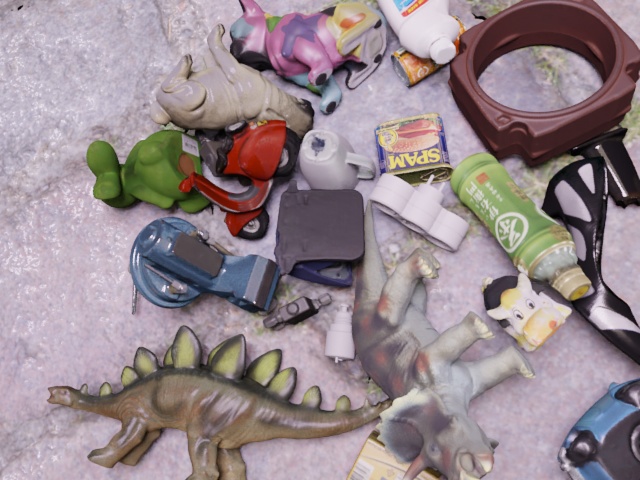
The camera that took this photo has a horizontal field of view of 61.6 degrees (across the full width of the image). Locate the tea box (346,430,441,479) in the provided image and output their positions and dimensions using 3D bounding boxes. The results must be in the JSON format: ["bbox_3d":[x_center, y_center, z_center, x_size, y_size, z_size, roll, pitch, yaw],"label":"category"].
[{"bbox_3d":[0.114,0.318,0.649,0.170,0.068,0.098,28,86,15],"label":"tea box"}]

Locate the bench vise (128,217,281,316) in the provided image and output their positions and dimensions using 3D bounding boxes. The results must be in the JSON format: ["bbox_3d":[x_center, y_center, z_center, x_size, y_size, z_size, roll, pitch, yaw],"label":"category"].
[{"bbox_3d":[-0.176,0.043,0.738,0.241,0.223,0.129,-5,71,42],"label":"bench vise"}]

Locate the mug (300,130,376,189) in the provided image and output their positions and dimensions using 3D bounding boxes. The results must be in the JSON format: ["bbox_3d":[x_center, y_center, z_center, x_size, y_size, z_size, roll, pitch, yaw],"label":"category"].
[{"bbox_3d":[0.020,-0.107,0.745,0.110,0.107,0.080,15,83,17],"label":"mug"}]

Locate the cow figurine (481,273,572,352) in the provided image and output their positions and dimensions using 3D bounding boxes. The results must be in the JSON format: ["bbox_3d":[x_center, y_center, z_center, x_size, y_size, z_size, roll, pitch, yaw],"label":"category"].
[{"bbox_3d":[0.232,0.075,0.627,0.068,0.167,0.098,-47,74,5],"label":"cow figurine"}]

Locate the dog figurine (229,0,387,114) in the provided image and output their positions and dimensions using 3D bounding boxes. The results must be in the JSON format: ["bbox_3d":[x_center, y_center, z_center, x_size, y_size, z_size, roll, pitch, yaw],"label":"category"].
[{"bbox_3d":[-0.031,-0.309,0.805,0.191,0.108,0.219,-45,70,0],"label":"dog figurine"}]

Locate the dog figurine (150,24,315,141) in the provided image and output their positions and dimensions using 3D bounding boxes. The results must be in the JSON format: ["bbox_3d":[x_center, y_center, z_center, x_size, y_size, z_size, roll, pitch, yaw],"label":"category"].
[{"bbox_3d":[-0.120,-0.178,0.765,0.190,0.121,0.172,42,86,-10],"label":"dog figurine"}]

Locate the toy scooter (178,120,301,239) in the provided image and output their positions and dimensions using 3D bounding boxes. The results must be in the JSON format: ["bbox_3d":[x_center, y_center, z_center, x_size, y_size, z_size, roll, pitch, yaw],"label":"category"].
[{"bbox_3d":[-0.115,-0.091,0.741,0.135,0.075,0.183,17,113,-20],"label":"toy scooter"}]

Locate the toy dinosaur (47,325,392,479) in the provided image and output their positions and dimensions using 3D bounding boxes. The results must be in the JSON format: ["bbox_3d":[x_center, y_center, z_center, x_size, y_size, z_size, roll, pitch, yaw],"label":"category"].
[{"bbox_3d":[-0.134,0.221,0.708,0.472,0.105,0.198,8,75,6],"label":"toy dinosaur"}]

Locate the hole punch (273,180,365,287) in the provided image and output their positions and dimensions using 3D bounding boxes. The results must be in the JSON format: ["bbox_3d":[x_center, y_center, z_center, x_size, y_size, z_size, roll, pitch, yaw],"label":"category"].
[{"bbox_3d":[-0.001,-0.002,0.715,0.116,0.092,0.142,3,62,0],"label":"hole punch"}]

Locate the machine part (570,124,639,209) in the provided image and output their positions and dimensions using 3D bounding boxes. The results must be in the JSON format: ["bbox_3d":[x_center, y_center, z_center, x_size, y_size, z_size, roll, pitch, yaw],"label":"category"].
[{"bbox_3d":[0.381,-0.104,0.705,0.084,0.039,0.139,-22,72,-2],"label":"machine part"}]

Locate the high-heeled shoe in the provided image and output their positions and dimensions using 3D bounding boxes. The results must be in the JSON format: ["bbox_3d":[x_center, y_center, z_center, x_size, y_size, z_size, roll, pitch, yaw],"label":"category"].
[{"bbox_3d":[0.351,0.018,0.642,0.145,0.086,0.249,-45,56,20],"label":"high-heeled shoe"}]

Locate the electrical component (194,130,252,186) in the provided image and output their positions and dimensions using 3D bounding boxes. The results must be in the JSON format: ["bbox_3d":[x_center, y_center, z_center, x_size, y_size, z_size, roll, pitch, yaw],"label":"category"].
[{"bbox_3d":[-0.134,-0.130,0.806,0.045,0.078,0.102,-44,64,32],"label":"electrical component"}]

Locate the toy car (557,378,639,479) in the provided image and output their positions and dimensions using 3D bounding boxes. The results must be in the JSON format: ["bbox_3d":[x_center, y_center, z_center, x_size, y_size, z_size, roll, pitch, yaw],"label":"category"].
[{"bbox_3d":[0.337,0.230,0.602,0.162,0.103,0.109,-33,75,-9],"label":"toy car"}]

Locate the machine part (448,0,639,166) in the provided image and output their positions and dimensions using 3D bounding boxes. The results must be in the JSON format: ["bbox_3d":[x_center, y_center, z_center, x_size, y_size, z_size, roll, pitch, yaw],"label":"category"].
[{"bbox_3d":[0.289,-0.217,0.707,0.201,0.087,0.201,-26,64,5],"label":"machine part"}]

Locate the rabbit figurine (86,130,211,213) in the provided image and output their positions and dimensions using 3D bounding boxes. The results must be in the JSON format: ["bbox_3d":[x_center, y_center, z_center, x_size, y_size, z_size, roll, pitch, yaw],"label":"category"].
[{"bbox_3d":[-0.268,-0.085,0.794,0.170,0.159,0.121,-17,84,23],"label":"rabbit figurine"}]

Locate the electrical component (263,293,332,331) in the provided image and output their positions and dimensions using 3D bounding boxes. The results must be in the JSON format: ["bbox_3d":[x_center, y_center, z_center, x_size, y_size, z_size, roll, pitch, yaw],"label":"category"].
[{"bbox_3d":[-0.030,0.096,0.732,0.094,0.063,0.021,-26,73,4],"label":"electrical component"}]

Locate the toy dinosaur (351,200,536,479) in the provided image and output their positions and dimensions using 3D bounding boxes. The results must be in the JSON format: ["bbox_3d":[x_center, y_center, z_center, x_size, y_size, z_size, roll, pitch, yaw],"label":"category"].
[{"bbox_3d":[0.105,0.127,0.657,0.192,0.131,0.405,-44,42,9],"label":"toy dinosaur"}]
